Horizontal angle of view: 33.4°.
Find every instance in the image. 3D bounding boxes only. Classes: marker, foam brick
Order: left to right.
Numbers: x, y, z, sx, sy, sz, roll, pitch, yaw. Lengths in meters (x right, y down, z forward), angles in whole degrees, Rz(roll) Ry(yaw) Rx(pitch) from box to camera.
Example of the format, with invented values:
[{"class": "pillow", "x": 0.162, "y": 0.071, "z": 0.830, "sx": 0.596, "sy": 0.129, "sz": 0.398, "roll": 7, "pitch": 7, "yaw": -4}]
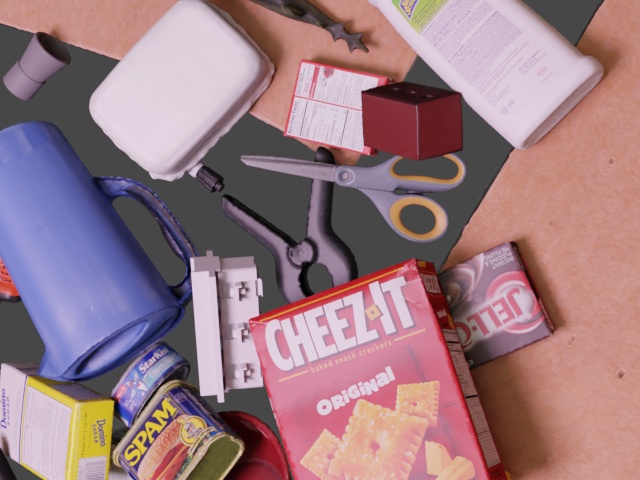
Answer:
[{"class": "marker", "x": -0.141, "y": -0.086, "z": 1.049, "sx": 0.121, "sy": 0.020, "sz": 0.020, "roll": 38, "pitch": 103, "yaw": 15}, {"class": "foam brick", "x": 0.079, "y": -0.105, "z": 0.931, "sx": 0.078, "sy": 0.052, "sz": 0.051, "roll": 22, "pitch": 121, "yaw": 49}]

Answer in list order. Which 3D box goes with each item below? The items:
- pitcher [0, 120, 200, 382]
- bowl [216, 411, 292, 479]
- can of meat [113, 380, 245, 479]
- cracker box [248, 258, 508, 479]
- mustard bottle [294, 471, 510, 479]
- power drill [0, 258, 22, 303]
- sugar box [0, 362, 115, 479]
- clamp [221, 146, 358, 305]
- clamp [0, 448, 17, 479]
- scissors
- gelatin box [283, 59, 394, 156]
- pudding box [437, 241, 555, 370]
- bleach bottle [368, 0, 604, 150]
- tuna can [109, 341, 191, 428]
[{"class": "pitcher", "x": -0.236, "y": 0.002, "z": 1.037, "sx": 0.145, "sy": 0.148, "sz": 0.243, "roll": -43, "pitch": 74, "yaw": 38}, {"class": "bowl", "x": -0.082, "y": 0.245, "z": 1.003, "sx": 0.162, "sy": 0.055, "sz": 0.162, "roll": -15, "pitch": 62, "yaw": 29}, {"class": "can of meat", "x": -0.130, "y": 0.196, "z": 0.987, "sx": 0.084, "sy": 0.057, "sz": 0.102, "roll": 39, "pitch": 92, "yaw": 38}, {"class": "cracker box", "x": 0.048, "y": 0.142, "z": 0.907, "sx": 0.164, "sy": 0.072, "sz": 0.214, "roll": -21, "pitch": 78, "yaw": 16}, {"class": "mustard bottle", "x": 0.075, "y": 0.201, "z": 0.963, "sx": 0.192, "sy": 0.058, "sz": 0.096, "roll": 7, "pitch": 89, "yaw": 19}, {"class": "power drill", "x": -0.391, "y": 0.077, "z": 1.123, "sx": 0.185, "sy": 0.057, "sz": 0.188, "roll": 16, "pitch": 97, "yaw": 18}, {"class": "sugar box", "x": -0.263, "y": 0.182, "z": 1.047, "sx": 0.177, "sy": 0.048, "sz": 0.093, "roll": 12, "pitch": 98, "yaw": 53}, {"class": "clamp", "x": -0.007, "y": 0.001, "z": 0.995, "sx": 0.120, "sy": 0.039, "sz": 0.171, "roll": -35, "pitch": 85, "yaw": 24}, {"class": "clamp", "x": -0.297, "y": 0.306, "z": 1.090, "sx": 0.210, "sy": 0.036, "sz": 0.165, "roll": 35, "pitch": 127, "yaw": 11}, {"class": "scissors", "x": 0.033, "y": -0.040, "z": 0.966, "sx": 0.202, "sy": 0.016, "sz": 0.096, "roll": -6, "pitch": 99, "yaw": 5}, {"class": "gelatin box", "x": 0.017, "y": -0.123, "z": 0.987, "sx": 0.089, "sy": 0.030, "sz": 0.073, "roll": 15, "pitch": 98, "yaw": 18}, {"class": "pudding box", "x": 0.139, "y": 0.063, "z": 0.945, "sx": 0.114, "sy": 0.039, "sz": 0.090, "roll": -26, "pitch": 83, "yaw": 18}, {"class": "bleach bottle", "x": 0.123, "y": -0.199, "z": 0.930, "sx": 0.103, "sy": 0.068, "sz": 0.251, "roll": -45, "pitch": 76, "yaw": 15}, {"class": "tuna can", "x": -0.164, "y": 0.142, "z": 1.031, "sx": 0.034, "sy": 0.086, "sz": 0.086, "roll": 37, "pitch": 103, "yaw": 13}]
